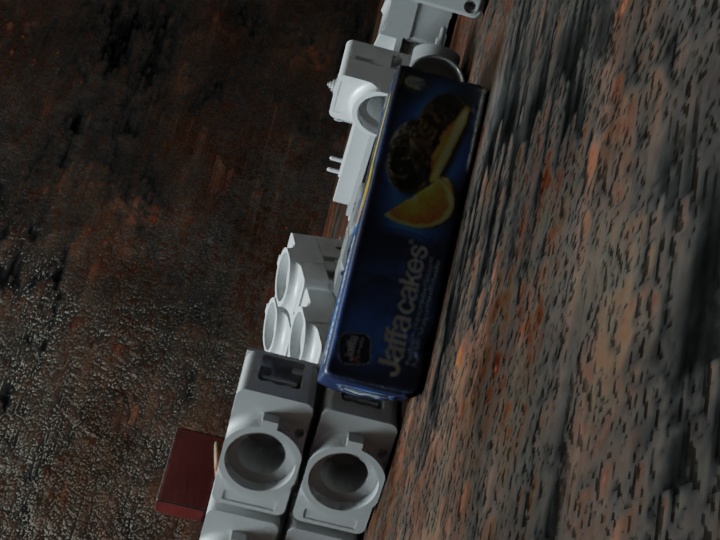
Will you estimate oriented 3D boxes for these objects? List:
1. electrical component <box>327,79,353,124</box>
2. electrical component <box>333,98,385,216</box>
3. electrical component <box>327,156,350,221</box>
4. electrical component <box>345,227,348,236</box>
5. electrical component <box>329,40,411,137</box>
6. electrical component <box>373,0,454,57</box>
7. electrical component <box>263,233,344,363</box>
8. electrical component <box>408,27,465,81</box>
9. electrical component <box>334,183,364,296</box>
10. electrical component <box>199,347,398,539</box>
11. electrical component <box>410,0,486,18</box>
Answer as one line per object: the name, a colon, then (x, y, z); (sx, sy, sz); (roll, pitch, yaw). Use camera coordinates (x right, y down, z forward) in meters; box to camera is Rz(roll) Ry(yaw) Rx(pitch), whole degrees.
electrical component: (0.013, -0.193, 1.148); (0.061, 0.096, 0.061); (110, 173, -55)
electrical component: (0.020, -0.119, 1.044); (0.078, 0.063, 0.121); (-81, 6, -49)
electrical component: (0.001, -0.109, 1.190); (0.052, 0.074, 0.138); (109, 174, -47)
electrical component: (0.000, 0.000, 1.040); (0.043, 0.043, 0.081); (114, 170, -66)
electrical component: (0.024, -0.150, 0.918); (0.050, 0.089, 0.055); (109, 173, -51)
electrical component: (0.050, -0.228, 1.018); (0.121, 0.063, 0.078); (-131, 55, -85)
electrical component: (-0.040, 0.058, 0.955); (0.186, 0.060, 0.105); (-109, 31, -56)
electrical component: (0.054, -0.145, 0.816); (0.077, 0.044, 0.079); (123, 161, -77)
electrical component: (0.012, -0.019, 0.899); (0.055, 0.050, 0.089); (-89, 14, -72)
electrical component: (-0.048, 0.157, 0.728); (0.060, 0.105, 0.186); (-85, 10, -64)
electrical component: (0.051, -0.252, 0.777); (0.056, 0.109, 0.108); (-78, 4, -60)
